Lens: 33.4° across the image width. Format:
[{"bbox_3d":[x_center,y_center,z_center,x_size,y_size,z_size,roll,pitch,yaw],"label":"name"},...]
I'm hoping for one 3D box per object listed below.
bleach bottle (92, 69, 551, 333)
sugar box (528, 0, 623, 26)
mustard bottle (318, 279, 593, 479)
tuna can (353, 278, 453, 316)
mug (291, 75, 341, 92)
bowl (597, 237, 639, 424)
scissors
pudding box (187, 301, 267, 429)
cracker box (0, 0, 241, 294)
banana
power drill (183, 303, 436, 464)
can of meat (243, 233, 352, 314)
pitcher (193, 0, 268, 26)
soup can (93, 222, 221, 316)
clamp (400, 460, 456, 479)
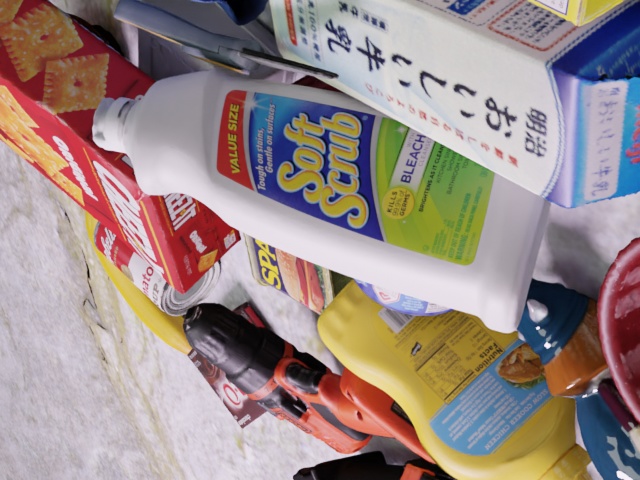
[{"bbox_3d":[-0.007,-0.031,0.569,0.251,0.102,0.068,14,166,15],"label":"bleach bottle"},{"bbox_3d":[0.068,-0.156,0.440,0.176,0.093,0.048,38,145,30],"label":"sugar box"},{"bbox_3d":[0.094,0.089,0.638,0.192,0.096,0.058,46,169,19],"label":"mustard bottle"},{"bbox_3d":[0.058,0.001,0.618,0.086,0.086,0.034,43,150,24],"label":"tuna can"},{"bbox_3d":[-0.013,-0.057,0.672,0.117,0.081,0.093,1,119,57],"label":"mug"},{"bbox_3d":[0.205,0.051,0.471,0.162,0.055,0.162,37,146,31],"label":"bowl"},{"bbox_3d":[-0.060,-0.108,0.576,0.096,0.016,0.202,21,-177,-18],"label":"scissors"},{"bbox_3d":[-0.069,0.116,0.972,0.090,0.039,0.114,53,151,6],"label":"pudding box"},{"bbox_3d":[-0.161,-0.074,0.745,0.214,0.072,0.164,38,162,18],"label":"cracker box"},{"bbox_3d":[-0.187,0.034,1.074,0.198,0.037,0.070,61,153,-7],"label":"banana"},{"bbox_3d":[0.005,0.101,0.771,0.184,0.057,0.188,37,160,-24],"label":"power drill"},{"bbox_3d":[-0.005,0.001,0.745,0.084,0.057,0.102,27,140,38],"label":"can of meat"},{"bbox_3d":[-0.124,-0.218,0.643,0.243,0.144,0.149,16,90,54],"label":"pitcher"},{"bbox_3d":[-0.146,0.013,0.960,0.102,0.068,0.068,39,147,28],"label":"soup can"},{"bbox_3d":[0.113,0.174,0.674,0.120,0.039,0.171,13,174,39],"label":"clamp"}]
